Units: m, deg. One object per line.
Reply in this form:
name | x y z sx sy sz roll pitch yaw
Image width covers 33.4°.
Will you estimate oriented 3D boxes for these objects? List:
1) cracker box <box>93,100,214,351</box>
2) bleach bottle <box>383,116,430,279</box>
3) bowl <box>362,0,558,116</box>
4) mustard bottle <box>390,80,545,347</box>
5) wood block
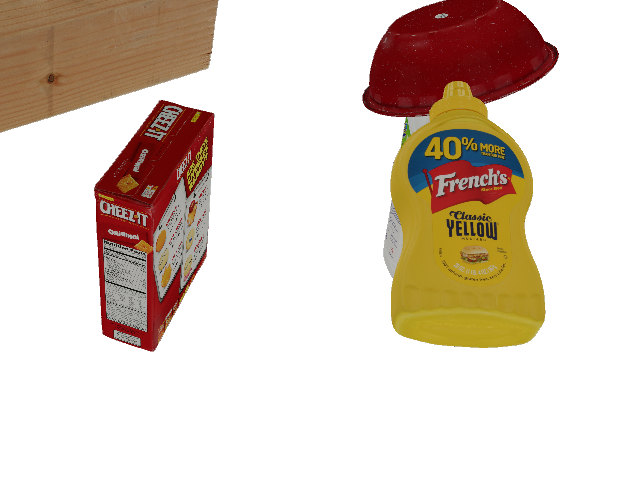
cracker box | -0.176 -0.015 1.135 0.072 0.214 0.164 16 44 8
bleach bottle | 0.116 -0.081 1.172 0.068 0.251 0.102 0 26 -10
bowl | 0.105 -0.156 0.857 0.162 0.055 0.162 -15 24 6
mustard bottle | 0.096 -0.026 0.719 0.096 0.191 0.058 3 -29 -3
wood block | -0.191 -0.168 0.846 0.205 0.091 0.090 -25 54 -36
